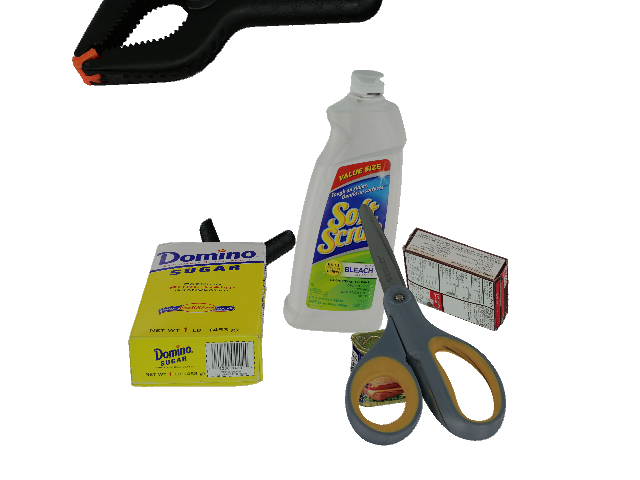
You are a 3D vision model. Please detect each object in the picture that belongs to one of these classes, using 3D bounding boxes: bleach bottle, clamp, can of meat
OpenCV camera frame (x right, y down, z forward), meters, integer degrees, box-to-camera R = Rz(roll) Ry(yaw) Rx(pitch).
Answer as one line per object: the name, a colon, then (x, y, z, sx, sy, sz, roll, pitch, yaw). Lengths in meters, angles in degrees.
bleach bottle: (0.024, -0.037, 1.020, 0.102, 0.251, 0.068, 3, 22, -5)
clamp: (-0.073, -0.166, 0.744, 0.210, 0.165, 0.036, -39, -20, -8)
clamp: (-0.096, 0.033, 1.257, 0.120, 0.039, 0.171, -2, 40, 9)
can of meat: (0.089, 0.167, 1.403, 0.102, 0.084, 0.057, -4, 25, -19)

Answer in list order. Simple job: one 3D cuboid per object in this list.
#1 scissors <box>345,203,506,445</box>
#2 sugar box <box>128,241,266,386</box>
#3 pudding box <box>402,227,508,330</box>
scissors: (0.034, 0.049, 0.635, 0.096, 0.016, 0.202, -21, 44, -17)
sugar box: (-0.089, 0.051, 0.818, 0.093, 0.048, 0.176, 0, 24, -2)
pudding box: (0.148, 0.042, 1.162, 0.114, 0.039, 0.090, 19, -36, 24)
